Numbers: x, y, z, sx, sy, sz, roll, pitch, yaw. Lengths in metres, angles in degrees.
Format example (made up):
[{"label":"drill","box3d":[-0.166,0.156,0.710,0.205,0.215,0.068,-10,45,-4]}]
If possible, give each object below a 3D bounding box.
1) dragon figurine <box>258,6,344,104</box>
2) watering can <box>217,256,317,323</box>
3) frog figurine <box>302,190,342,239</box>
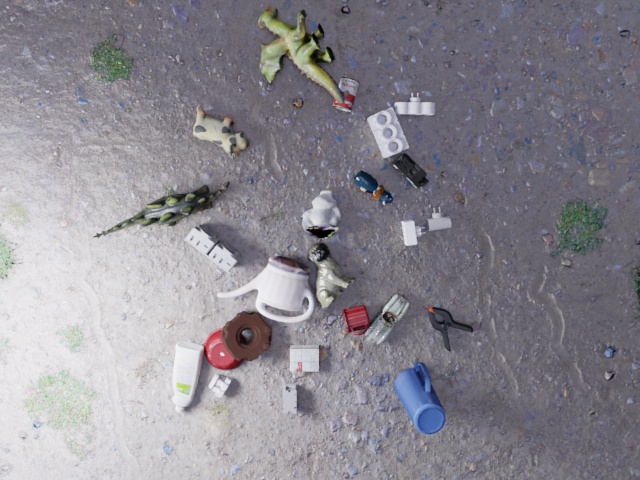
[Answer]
[{"label":"dragon figurine","box3d":[-0.090,-0.612,1.742,0.241,0.123,0.410,-20,91,24]},{"label":"watering can","box3d":[-0.171,0.161,1.801,0.348,0.104,0.223,17,94,1]},{"label":"frog figurine","box3d":[0.005,-0.090,1.794,0.137,0.120,0.163,-9,60,10]}]
